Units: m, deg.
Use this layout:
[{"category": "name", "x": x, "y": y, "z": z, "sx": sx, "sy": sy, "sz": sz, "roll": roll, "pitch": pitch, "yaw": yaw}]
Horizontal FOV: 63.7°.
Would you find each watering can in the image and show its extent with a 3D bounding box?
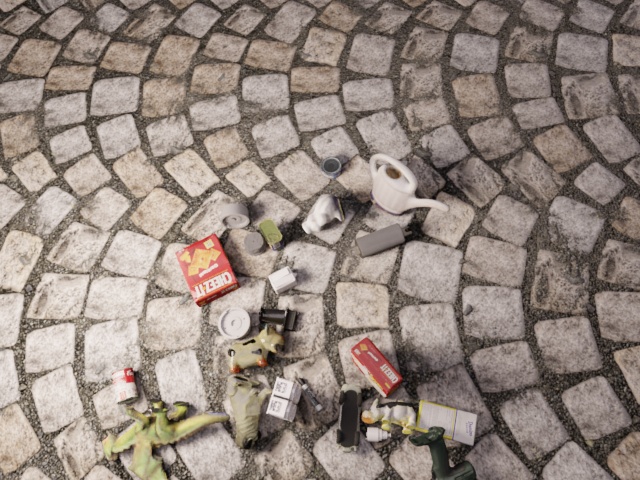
[{"category": "watering can", "x": 0.297, "y": -0.163, "z": 1.845, "sx": 0.105, "sy": 0.219, "sz": 0.351, "roll": -34, "pitch": 67, "yaw": -29}]

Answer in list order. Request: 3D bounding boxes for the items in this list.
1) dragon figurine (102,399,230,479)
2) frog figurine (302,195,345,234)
[{"category": "dragon figurine", "x": -0.496, "y": 0.641, "z": 1.620, "sx": 0.410, "sy": 0.121, "sz": 0.244, "roll": 5, "pitch": 84, "yaw": 9}, {"category": "frog figurine", "x": 0.006, "y": -0.095, "z": 1.893, "sx": 0.159, "sy": 0.120, "sz": 0.140, "roll": -16, "pitch": 33, "yaw": 7}]
